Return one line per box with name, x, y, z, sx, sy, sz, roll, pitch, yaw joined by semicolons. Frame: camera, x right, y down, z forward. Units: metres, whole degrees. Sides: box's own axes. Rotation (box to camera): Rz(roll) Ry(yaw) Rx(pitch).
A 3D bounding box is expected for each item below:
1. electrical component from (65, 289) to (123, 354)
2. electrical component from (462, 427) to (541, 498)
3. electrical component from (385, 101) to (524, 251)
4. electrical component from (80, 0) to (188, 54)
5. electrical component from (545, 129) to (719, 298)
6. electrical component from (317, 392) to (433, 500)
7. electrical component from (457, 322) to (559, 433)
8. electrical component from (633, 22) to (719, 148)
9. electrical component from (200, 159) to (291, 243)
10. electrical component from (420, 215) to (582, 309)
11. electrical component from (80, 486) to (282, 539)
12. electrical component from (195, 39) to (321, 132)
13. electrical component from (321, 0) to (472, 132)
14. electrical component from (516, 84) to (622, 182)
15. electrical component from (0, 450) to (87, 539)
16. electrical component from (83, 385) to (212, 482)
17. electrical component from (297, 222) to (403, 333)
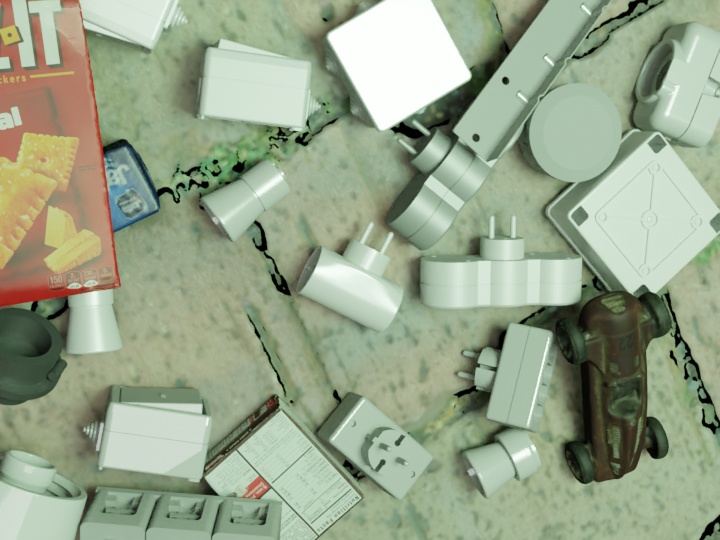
electrical component;-0.211;0.031;0.842;0.044;0.044;0.065;-4;93;-11
electrical component;0.122;0.165;0.927;0.055;0.045;0.045;-26;102;-8
electrical component;0.064;-0.091;0.876;0.074;0.052;0.138;38;89;-14
electrical component;-0.178;-0.197;0.806;0.096;0.062;0.061;23;92;-14
electrical component;0.235;-0.045;0.916;0.109;0.056;0.108;-43;104;-4
electrical component;0.019;0.147;0.884;0.083;0.076;0.047;42;78;-14
electrical component;0.121;0.087;0.913;0.076;0.047;0.083;12;81;21
electrical component;0.274;-0.158;0.910;0.059;0.054;0.095;20;93;-14
electrical component;-0.088;-0.058;0.856;0.065;0.044;0.044;-37;103;-10
electrical component;0.118;-0.009;0.899;0.138;0.052;0.073;-2;98;-11
electrical component;-0.140;0.230;0.848;0.150;0.061;0.089;5;110;-1
electrical component;-0.077;-0.142;0.835;0.096;0.062;0.061;6;97;-12
electrical component;0.027;-0.169;0.860;0.100;0.048;0.099;-32;103;-6
electrical component;0.172;-0.114;0.897;0.080;0.051;0.080;-2;98;-12
electrical component;-0.261;0.172;0.818;0.108;0.108;0.060;23;87;-14
electrical component;-0.169;0.124;0.852;0.096;0.062;0.061;10;95;-13
electrical component;0.000;0.000;0.880;0.077;0.043;0.079;27;92;-14
